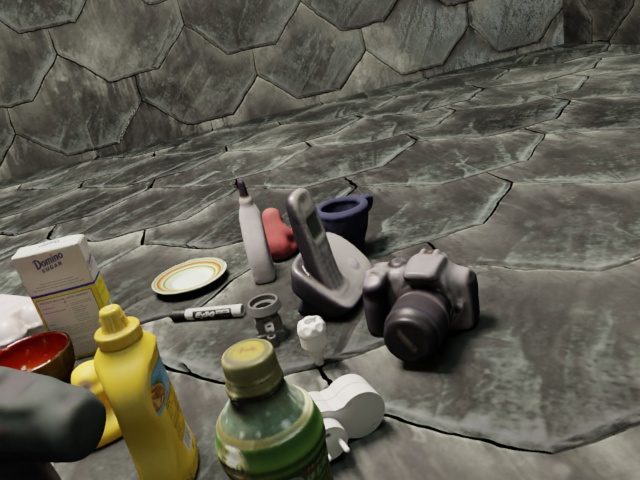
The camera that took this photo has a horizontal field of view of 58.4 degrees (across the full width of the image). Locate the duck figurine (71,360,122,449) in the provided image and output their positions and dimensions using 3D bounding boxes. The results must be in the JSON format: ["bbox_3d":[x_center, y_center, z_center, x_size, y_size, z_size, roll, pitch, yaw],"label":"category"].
[{"bbox_3d":[-0.251,0.177,0.662,0.077,0.086,0.105,4,27,35],"label":"duck figurine"}]

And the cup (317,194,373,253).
[{"bbox_3d":[0.052,-0.022,0.977,0.118,0.095,0.091,-29,27,-35],"label":"cup"}]

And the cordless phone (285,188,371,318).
[{"bbox_3d":[0.008,0.003,0.818,0.094,0.185,0.148,-3,24,20],"label":"cordless phone"}]

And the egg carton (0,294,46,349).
[{"bbox_3d":[-0.498,0.137,0.907,0.149,0.069,0.107,1,25,29],"label":"egg carton"}]

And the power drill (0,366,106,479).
[{"bbox_3d":[-0.276,0.190,0.479,0.229,0.209,0.075,-7,23,13],"label":"power drill"}]

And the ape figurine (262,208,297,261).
[{"bbox_3d":[-0.078,-0.015,1.031,0.077,0.092,0.076,-5,23,18],"label":"ape figurine"}]

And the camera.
[{"bbox_3d":[0.110,0.077,0.698,0.142,0.101,0.137,0,25,28],"label":"camera"}]

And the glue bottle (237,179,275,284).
[{"bbox_3d":[-0.110,-0.018,0.946,0.037,0.173,0.078,-12,22,-1],"label":"glue bottle"}]
